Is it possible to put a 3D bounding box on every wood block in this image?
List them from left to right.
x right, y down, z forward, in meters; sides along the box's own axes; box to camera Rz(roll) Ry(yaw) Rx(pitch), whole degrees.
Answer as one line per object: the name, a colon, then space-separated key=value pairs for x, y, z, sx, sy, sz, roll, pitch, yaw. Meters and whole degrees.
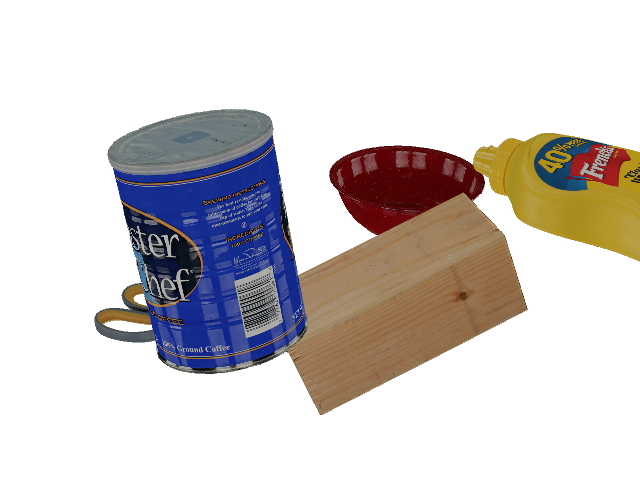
wood block: x=0.064 y=0.055 z=0.945 sx=0.206 sy=0.091 sz=0.090 roll=-26 pitch=33 yaw=-4

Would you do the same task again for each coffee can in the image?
coffee can: x=-0.069 y=-0.001 z=0.679 sx=0.103 sy=0.140 sz=0.103 roll=-9 pitch=22 yaw=3

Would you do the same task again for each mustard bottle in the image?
mustard bottle: x=0.189 y=-0.032 z=0.721 sx=0.192 sy=0.058 sz=0.096 roll=20 pitch=39 yaw=35

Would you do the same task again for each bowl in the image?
bowl: x=0.089 y=-0.044 z=1.119 sx=0.162 sy=0.055 sz=0.162 roll=1 pitch=28 yaw=-1

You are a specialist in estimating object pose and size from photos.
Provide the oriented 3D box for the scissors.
scissors: x=-0.116 y=0.075 z=1.039 sx=0.201 sy=0.016 sz=0.096 roll=3 pitch=32 yaw=-2
